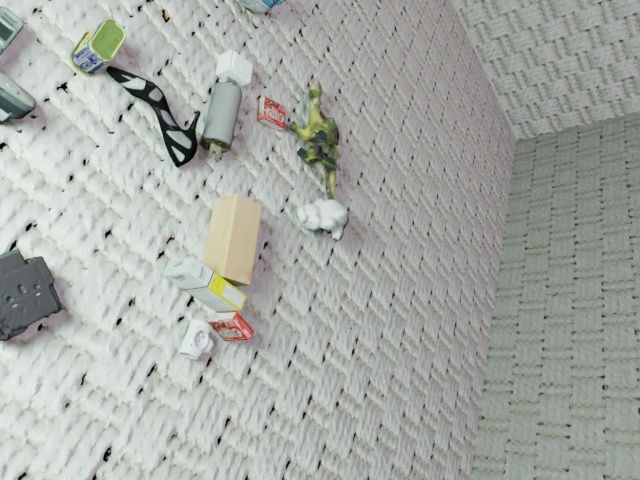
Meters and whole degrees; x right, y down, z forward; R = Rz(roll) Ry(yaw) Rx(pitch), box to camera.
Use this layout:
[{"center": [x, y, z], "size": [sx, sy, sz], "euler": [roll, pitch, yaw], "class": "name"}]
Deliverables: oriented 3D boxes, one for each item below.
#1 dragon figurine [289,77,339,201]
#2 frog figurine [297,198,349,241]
[{"center": [0.026, -0.310, 1.644], "size": [0.248, 0.122, 0.403], "euler": [-55, 133, -53], "class": "dragon figurine"}, {"center": [0.005, -0.078, 1.542], "size": [0.157, 0.121, 0.140], "euler": [33, 24, -33], "class": "frog figurine"}]
